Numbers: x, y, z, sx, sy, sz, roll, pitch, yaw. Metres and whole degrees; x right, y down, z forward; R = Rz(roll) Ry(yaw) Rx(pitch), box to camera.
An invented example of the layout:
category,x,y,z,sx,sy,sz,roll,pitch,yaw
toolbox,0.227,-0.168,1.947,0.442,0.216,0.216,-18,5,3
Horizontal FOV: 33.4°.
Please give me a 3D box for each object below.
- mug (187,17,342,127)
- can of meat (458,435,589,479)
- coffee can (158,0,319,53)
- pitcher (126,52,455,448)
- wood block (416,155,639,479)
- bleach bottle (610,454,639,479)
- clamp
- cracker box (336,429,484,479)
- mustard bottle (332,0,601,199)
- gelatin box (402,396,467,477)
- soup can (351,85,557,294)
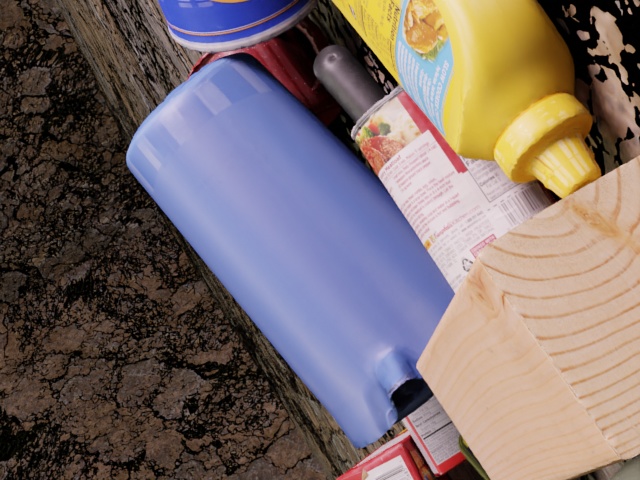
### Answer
category,x,y,z,sx,sy,sz,roll,pitch,yaw
mug,-0.030,-0.114,0.774,0.081,0.093,0.117,54,133,6
can of meat,0.129,0.123,0.712,0.102,0.057,0.084,48,162,51
coffee can,-0.065,-0.196,0.624,0.103,0.102,0.140,49,165,47
pitcher,-0.005,0.001,0.688,0.243,0.144,0.149,48,149,2
wood block,0.114,0.050,0.478,0.091,0.090,0.206,58,169,15
bleach bottle,0.174,0.133,0.502,0.103,0.068,0.251,55,167,28
clamp,0.057,-0.043,0.616,0.120,0.039,0.172,43,-177,-45
cracker box,0.102,0.239,0.894,0.164,0.072,0.213,62,-166,9
mustard bottle,0.054,-0.092,0.458,0.192,0.058,0.096,56,166,24
gelatin box,0.097,0.124,0.816,0.089,0.073,0.030,58,171,11
soup can,0.071,-0.029,0.531,0.102,0.068,0.068,58,170,10
